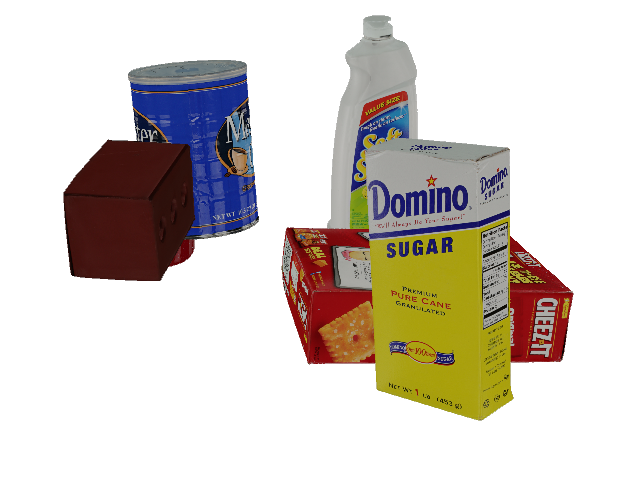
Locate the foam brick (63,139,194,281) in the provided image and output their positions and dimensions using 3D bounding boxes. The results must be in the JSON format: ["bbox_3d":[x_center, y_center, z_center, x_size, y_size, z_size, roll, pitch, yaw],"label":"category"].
[{"bbox_3d":[-0.107,-0.019,0.606,0.051,0.053,0.078,5,29,8],"label":"foam brick"}]

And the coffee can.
[{"bbox_3d":[-0.110,-0.082,0.938,0.103,0.140,0.103,-3,16,1],"label":"coffee can"}]

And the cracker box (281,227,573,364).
[{"bbox_3d":[0.082,0.046,0.914,0.213,0.072,0.164,1,18,-10],"label":"cracker box"}]

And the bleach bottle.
[{"bbox_3d":[0.055,-0.117,1.163,0.102,0.251,0.068,-6,26,-9],"label":"bleach bottle"}]

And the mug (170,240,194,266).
[{"bbox_3d":[-0.175,-0.029,1.131,0.093,0.081,0.117,-1,28,-10],"label":"mug"}]

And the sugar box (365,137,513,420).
[{"bbox_3d":[0.079,0.023,0.713,0.094,0.176,0.048,10,23,41],"label":"sugar box"}]
